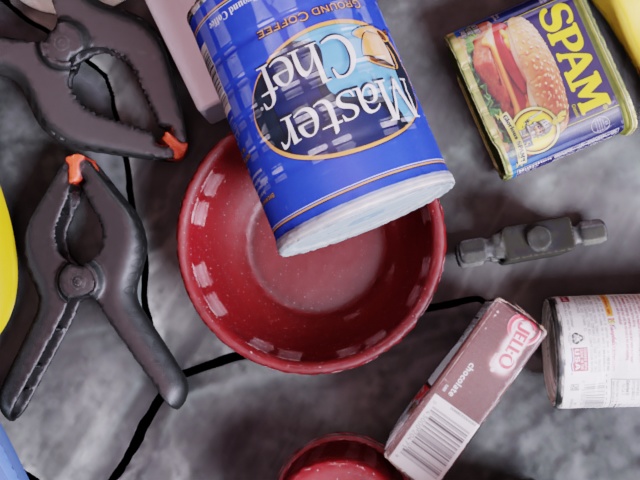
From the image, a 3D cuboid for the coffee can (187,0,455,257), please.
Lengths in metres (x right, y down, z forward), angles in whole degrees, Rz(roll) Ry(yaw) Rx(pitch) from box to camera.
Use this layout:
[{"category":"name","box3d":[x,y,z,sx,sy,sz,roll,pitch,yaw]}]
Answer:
[{"category":"coffee can","box3d":[0.000,-0.074,0.582,0.103,0.103,0.140,-22,84,3]}]

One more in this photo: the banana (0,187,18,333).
[{"category":"banana","box3d":[-0.227,-0.015,0.669,0.037,0.069,0.198,-6,95,34]}]

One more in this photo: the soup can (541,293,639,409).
[{"category":"soup can","box3d":[0.187,0.065,0.632,0.102,0.068,0.068,-3,86,5]}]

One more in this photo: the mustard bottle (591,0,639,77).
[{"category":"mustard bottle","box3d":[0.219,-0.091,0.625,0.058,0.096,0.191,-29,85,19]}]

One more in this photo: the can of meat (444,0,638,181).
[{"category":"can of meat","box3d":[0.133,-0.096,0.653,0.084,0.057,0.102,-23,84,6]}]

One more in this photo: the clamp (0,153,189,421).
[{"category":"clamp","box3d":[-0.157,0.034,0.677,0.120,0.039,0.171,-13,81,-2]}]

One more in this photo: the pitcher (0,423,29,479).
[{"category":"pitcher","box3d":[-0.202,0.203,0.620,0.145,0.149,0.243,-31,88,-4]}]

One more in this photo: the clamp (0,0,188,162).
[{"category":"clamp","box3d":[-0.172,-0.118,0.674,0.164,0.036,0.210,-41,94,-4]}]

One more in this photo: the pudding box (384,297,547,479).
[{"category":"pudding box","box3d":[0.084,0.088,0.628,0.039,0.090,0.113,37,90,7]}]

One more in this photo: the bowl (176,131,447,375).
[{"category":"bowl","box3d":[-0.004,0.001,0.658,0.162,0.055,0.162,0,86,5]}]

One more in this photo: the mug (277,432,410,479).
[{"category":"mug","box3d":[0.014,0.177,0.631,0.093,0.081,0.117,-6,85,4]}]
